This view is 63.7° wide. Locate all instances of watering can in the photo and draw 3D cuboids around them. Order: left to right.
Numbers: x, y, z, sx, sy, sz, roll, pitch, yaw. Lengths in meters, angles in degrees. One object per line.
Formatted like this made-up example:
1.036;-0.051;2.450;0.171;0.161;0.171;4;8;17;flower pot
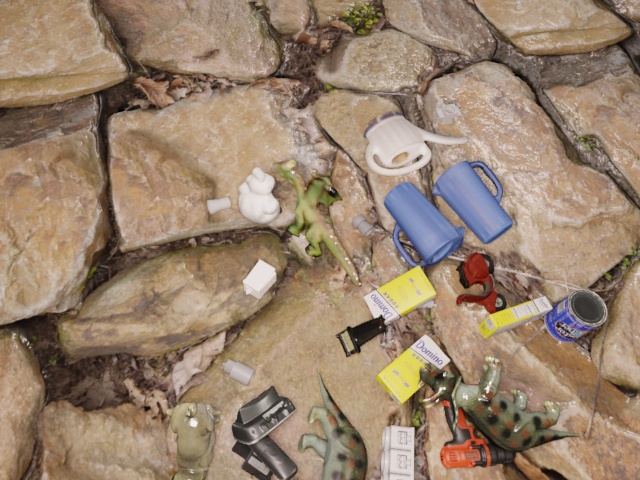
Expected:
0.289;-0.326;1.672;0.350;0.102;0.228;-24;65;-16;watering can

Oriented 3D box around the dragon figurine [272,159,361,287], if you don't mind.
0.004;-0.072;1.433;0.123;0.237;0.415;-33;66;-25;dragon figurine

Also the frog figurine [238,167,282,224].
-0.176;-0.125;1.489;0.124;0.156;0.139;-38;70;-20;frog figurine
